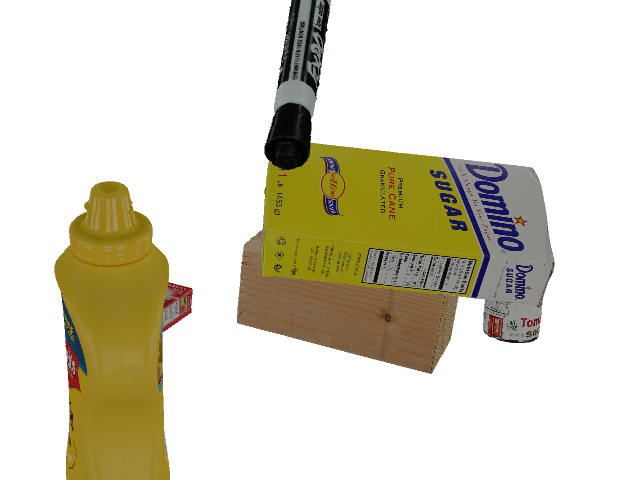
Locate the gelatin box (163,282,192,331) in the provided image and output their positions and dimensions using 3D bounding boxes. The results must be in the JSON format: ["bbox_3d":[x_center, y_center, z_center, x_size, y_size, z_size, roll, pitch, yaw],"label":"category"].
[{"bbox_3d":[-0.176,0.059,1.001,0.089,0.030,0.073,13,23,22],"label":"gelatin box"}]

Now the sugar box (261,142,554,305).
[{"bbox_3d":[0.052,-0.013,0.672,0.176,0.048,0.093,4,44,-2],"label":"sugar box"}]

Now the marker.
[{"bbox_3d":[-0.009,-0.076,0.470,0.020,0.121,0.020,4,-42,3],"label":"marker"}]

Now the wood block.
[{"bbox_3d":[0.029,0.054,1.078,0.206,0.091,0.090,14,23,16],"label":"wood block"}]

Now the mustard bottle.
[{"bbox_3d":[-0.110,0.058,0.569,0.058,0.192,0.096,-3,30,-14],"label":"mustard bottle"}]

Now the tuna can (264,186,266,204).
[{"bbox_3d":[-0.004,-0.026,0.880,0.086,0.034,0.086,1,28,-1],"label":"tuna can"}]

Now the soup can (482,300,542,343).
[{"bbox_3d":[0.229,0.062,1.261,0.068,0.102,0.068,3,16,-1],"label":"soup can"}]
